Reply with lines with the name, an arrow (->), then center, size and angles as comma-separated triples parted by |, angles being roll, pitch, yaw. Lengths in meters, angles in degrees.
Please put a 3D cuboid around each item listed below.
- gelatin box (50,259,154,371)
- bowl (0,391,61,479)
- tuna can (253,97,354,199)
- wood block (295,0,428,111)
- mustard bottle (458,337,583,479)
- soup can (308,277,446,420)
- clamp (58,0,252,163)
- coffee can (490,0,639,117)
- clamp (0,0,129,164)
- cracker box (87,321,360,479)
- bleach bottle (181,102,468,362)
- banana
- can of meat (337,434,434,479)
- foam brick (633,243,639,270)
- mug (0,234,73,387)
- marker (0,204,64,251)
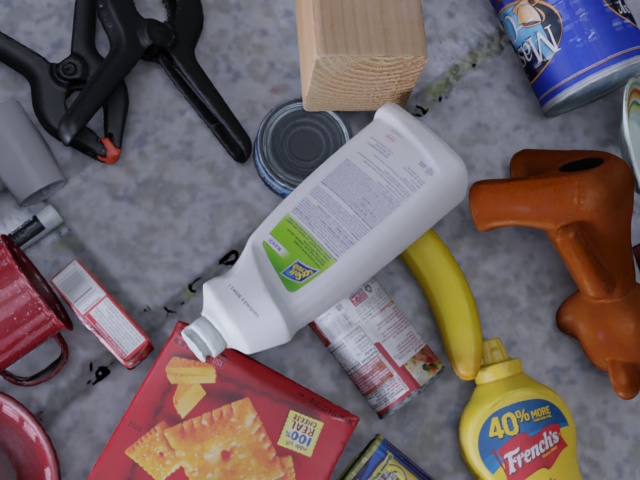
gelatin box -> -0.171, 0.061, 0.841 | 0.030, 0.073, 0.089 | -42, 87, -12
bowl -> -0.277, 0.191, 0.809 | 0.162, 0.055, 0.162 | 2, 75, -8
tuna can -> -0.013, -0.077, 0.906 | 0.086, 0.034, 0.086 | 1, 79, -7
wood block -> 0.027, -0.220, 0.890 | 0.090, 0.091, 0.206 | -2, 70, -8
mustard bottle -> 0.164, 0.173, 0.867 | 0.096, 0.058, 0.191 | -14, 81, -10
soup can -> 0.044, 0.085, 0.865 | 0.068, 0.068, 0.102 | -37, 85, -12
clamp -> -0.131, -0.160, 0.897 | 0.164, 0.036, 0.210 | 11, 68, -28
coffee can -> 0.211, -0.191, 0.919 | 0.102, 0.103, 0.140 | -23, 83, -11
clamp -> -0.222, -0.139, 0.890 | 0.120, 0.039, 0.171 | -20, 82, -10
cracker box -> -0.091, 0.193, 0.826 | 0.164, 0.072, 0.213 | 29, 78, 0
bleach bottle -> -0.005, 0.001, 0.830 | 0.250, 0.068, 0.103 | -38, 62, -17
banana -> 0.080, 0.025, 0.889 | 0.069, 0.037, 0.198 | -37, 76, -16
can of meat -> 0.048, 0.218, 0.846 | 0.084, 0.057, 0.102 | 40, 77, 4
foam brick -> 0.321, 0.016, 0.918 | 0.078, 0.053, 0.051 | -14, 82, -9
mug -> -0.245, 0.065, 0.830 | 0.081, 0.093, 0.117 | -36, 115, -7
marker -> -0.263, 0.014, 0.866 | 0.121, 0.020, 0.020 | -38, 86, -12
